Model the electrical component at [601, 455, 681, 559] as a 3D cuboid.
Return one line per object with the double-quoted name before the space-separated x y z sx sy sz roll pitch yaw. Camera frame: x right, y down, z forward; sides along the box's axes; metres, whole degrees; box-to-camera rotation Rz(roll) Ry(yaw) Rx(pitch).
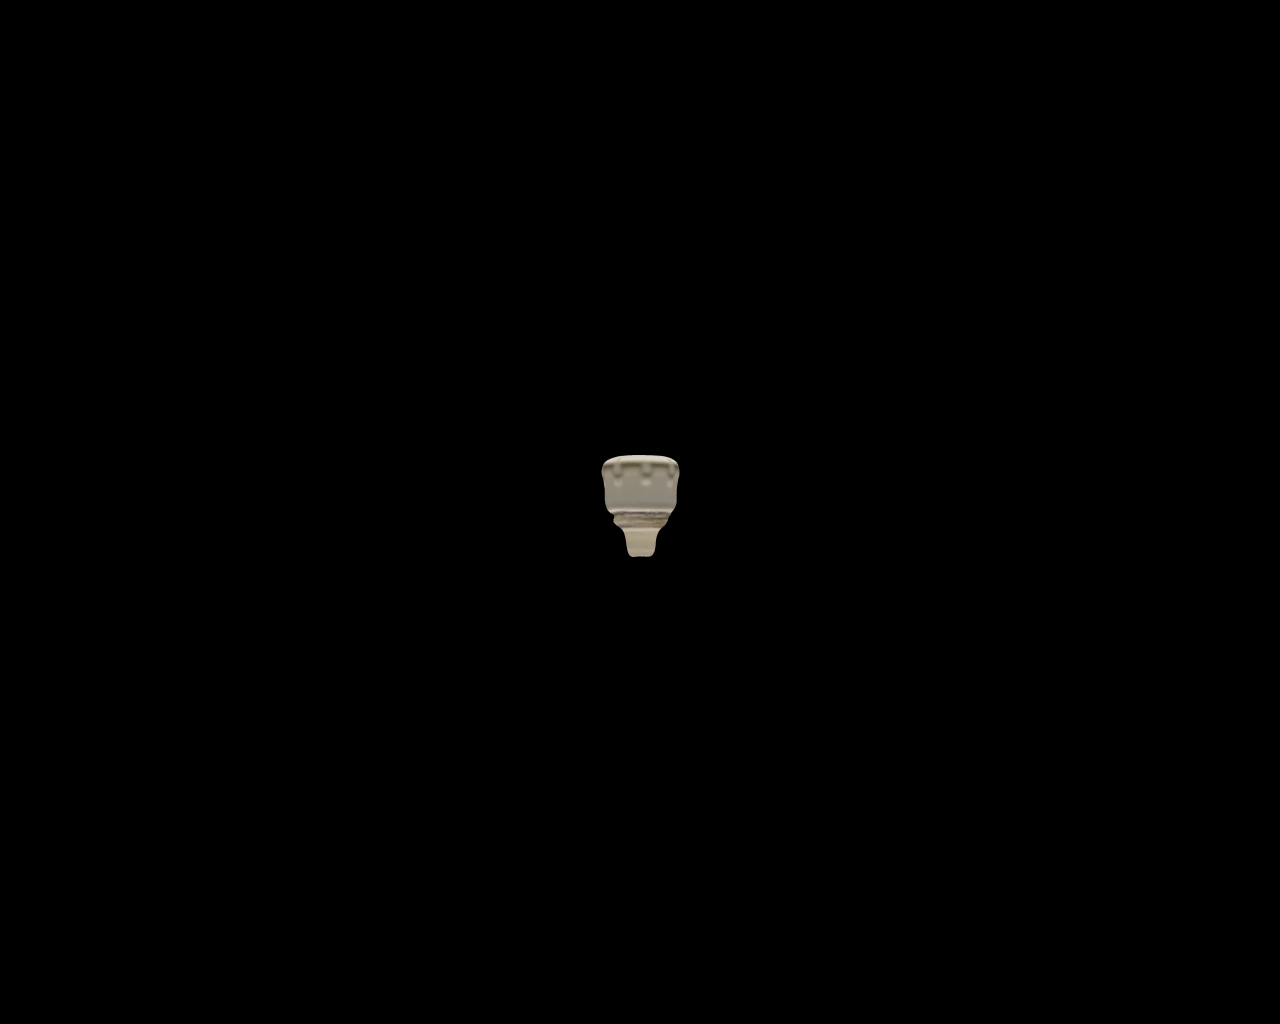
"electrical component" 0.001 -0.003 0.650 0.048 0.062 0.048 0 -2 0
